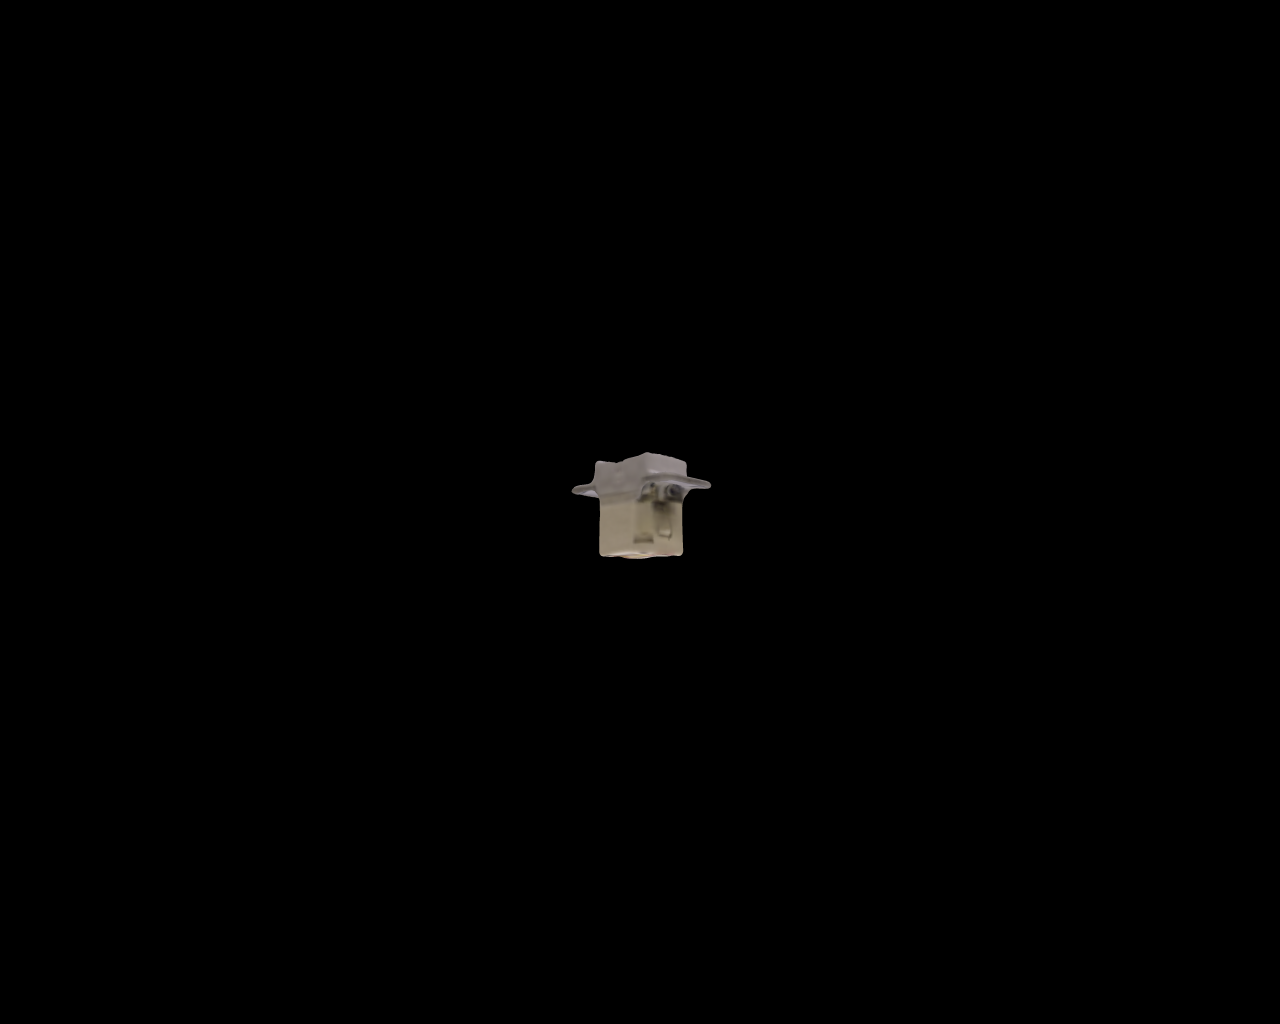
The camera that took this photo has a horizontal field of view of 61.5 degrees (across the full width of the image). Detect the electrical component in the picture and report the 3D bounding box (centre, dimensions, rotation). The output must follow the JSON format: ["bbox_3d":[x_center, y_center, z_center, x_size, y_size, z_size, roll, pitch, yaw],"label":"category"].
[{"bbox_3d":[0.001,-0.003,0.650,0.081,0.063,0.042,-8,-12,43],"label":"electrical component"}]
